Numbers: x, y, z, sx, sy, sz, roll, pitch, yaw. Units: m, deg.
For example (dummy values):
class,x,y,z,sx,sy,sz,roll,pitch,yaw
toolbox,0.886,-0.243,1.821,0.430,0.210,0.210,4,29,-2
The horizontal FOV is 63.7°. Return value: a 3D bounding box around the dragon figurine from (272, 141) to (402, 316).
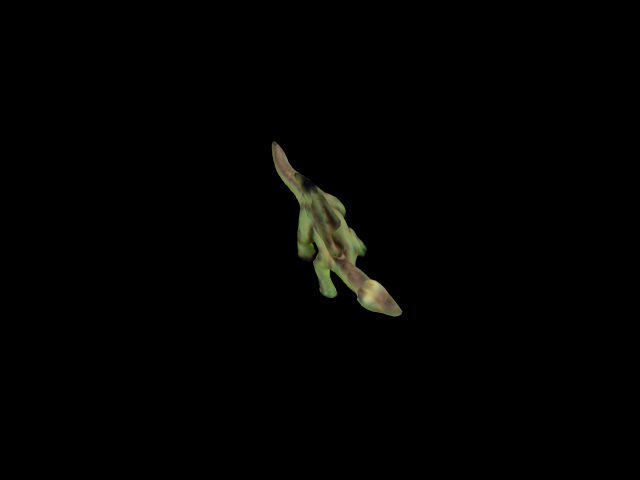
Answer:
class,x,y,z,sx,sy,sz,roll,pitch,yaw
dragon figurine,0.003,-0.043,0.850,0.123,0.414,0.239,-30,-15,-8
